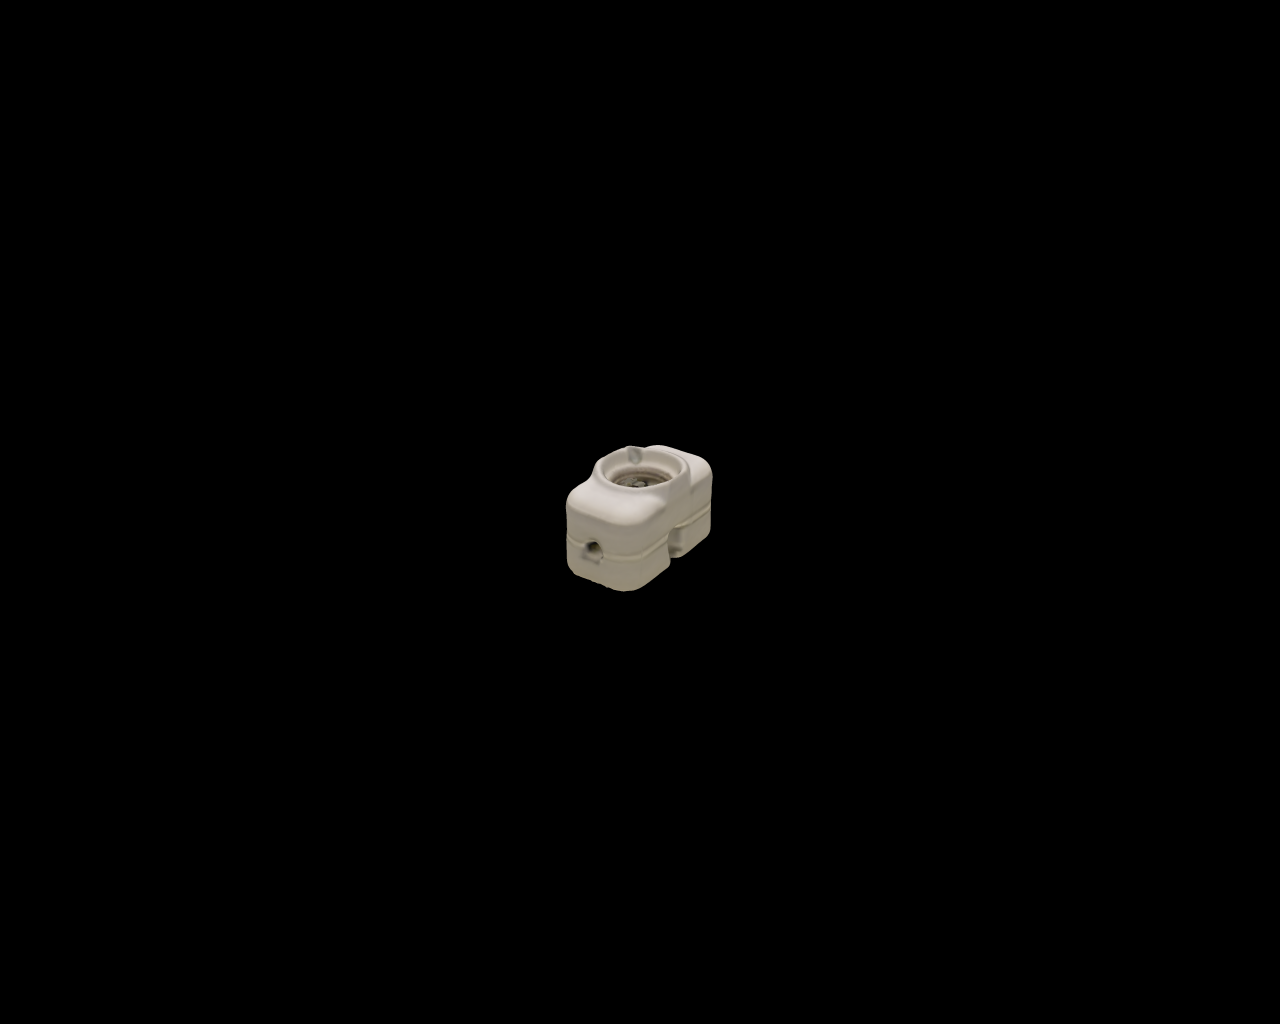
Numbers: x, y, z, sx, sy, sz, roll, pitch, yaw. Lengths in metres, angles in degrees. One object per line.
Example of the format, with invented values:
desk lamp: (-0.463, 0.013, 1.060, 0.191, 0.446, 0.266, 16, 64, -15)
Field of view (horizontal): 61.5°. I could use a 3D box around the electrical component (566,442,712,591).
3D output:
electrical component: (0.001, -0.003, 0.650, 0.054, 0.059, 0.095, 20, 35, 31)
